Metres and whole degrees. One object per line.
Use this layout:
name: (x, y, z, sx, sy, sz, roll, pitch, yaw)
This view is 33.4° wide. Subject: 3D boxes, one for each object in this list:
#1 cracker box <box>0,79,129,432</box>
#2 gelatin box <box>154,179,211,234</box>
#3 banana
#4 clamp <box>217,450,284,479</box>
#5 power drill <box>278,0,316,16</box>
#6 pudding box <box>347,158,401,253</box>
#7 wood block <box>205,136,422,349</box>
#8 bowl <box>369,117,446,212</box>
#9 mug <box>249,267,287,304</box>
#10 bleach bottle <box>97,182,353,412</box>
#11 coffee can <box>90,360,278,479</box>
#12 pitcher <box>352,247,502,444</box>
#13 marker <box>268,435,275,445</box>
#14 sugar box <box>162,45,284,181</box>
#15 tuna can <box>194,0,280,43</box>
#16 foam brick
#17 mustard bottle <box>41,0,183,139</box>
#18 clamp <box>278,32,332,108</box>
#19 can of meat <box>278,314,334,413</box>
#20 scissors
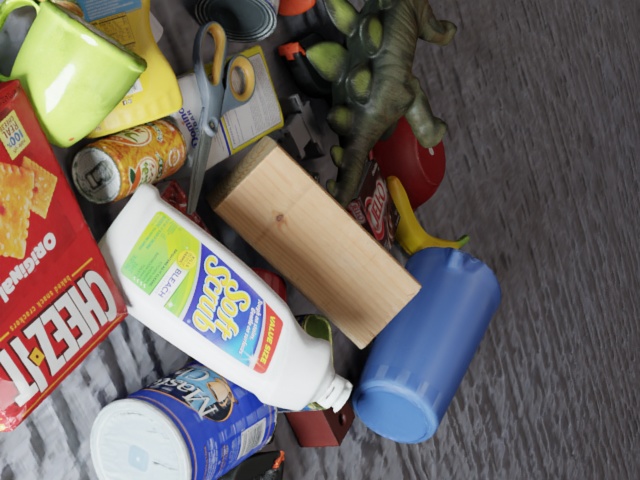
cracker box: (-0.246, 0.011, 0.792, 0.164, 0.072, 0.213, -51, 125, -52)
gelatin box: (-0.140, 0.000, 1.008, 0.089, 0.030, 0.073, 60, 38, -29)
banana: (0.130, -0.016, 1.432, 0.197, 0.037, 0.069, 35, 75, -45)
clamp: (-0.090, 0.269, 1.014, 0.164, 0.036, 0.209, 61, 35, -29)
power drill: (-0.010, -0.345, 1.284, 0.184, 0.057, 0.187, 60, 35, -26)
pudding box: (0.060, -0.035, 1.316, 0.113, 0.039, 0.090, -70, 140, -59)
wood block: (-0.007, 0.001, 1.073, 0.206, 0.091, 0.090, 44, 0, -16)
bowl: (0.127, -0.115, 1.446, 0.161, 0.055, 0.162, 22, 64, -55)
mug: (-0.084, 0.076, 1.038, 0.117, 0.093, 0.081, 9, 65, -19)
bleach bottle: (-0.077, 0.062, 0.926, 0.250, 0.068, 0.102, 35, 72, -6)
coffee can: (-0.116, 0.166, 0.934, 0.140, 0.103, 0.103, -23, 102, -58)
pitcher: (0.130, 0.138, 1.334, 0.149, 0.145, 0.242, 51, 44, -21)
marker: (-0.083, 0.203, 1.058, 0.120, 0.020, 0.020, -3, 85, -58)
sugar box: (-0.107, -0.131, 1.082, 0.175, 0.048, 0.093, -36, 112, -52)
tuna can: (-0.085, -0.244, 1.106, 0.086, 0.086, 0.033, 40, 49, -47)
foam brick: (-0.005, 0.179, 1.160, 0.078, 0.051, 0.053, 65, 35, -24)
mustard bottle: (-0.191, -0.191, 0.920, 0.058, 0.096, 0.191, -136, -152, -77)
clamp: (0.008, -0.193, 1.292, 0.171, 0.039, 0.120, 4, 75, -56)
can of meat: (-0.034, 0.128, 1.095, 0.057, 0.084, 0.102, 14, 70, -57)
scissors: (-0.096, -0.112, 1.036, 0.096, 0.016, 0.202, 17, 68, -53)
